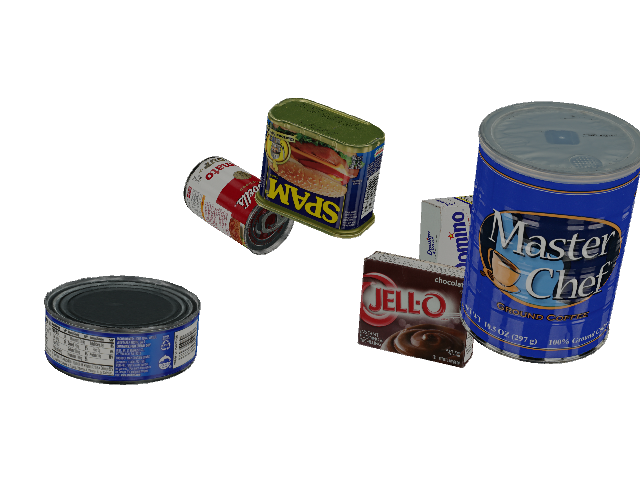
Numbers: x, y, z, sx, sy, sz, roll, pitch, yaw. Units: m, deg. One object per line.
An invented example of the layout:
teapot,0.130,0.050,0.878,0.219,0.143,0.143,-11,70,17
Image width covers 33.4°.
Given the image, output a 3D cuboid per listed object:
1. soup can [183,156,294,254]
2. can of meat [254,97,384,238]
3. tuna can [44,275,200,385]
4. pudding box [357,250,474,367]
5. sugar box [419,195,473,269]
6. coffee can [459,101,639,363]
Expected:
soup can,-0.084,-0.037,1.099,0.102,0.068,0.068,32,20,36
can of meat,0.000,-0.061,0.880,0.102,0.084,0.057,23,34,22
tuna can,-0.110,0.049,0.596,0.086,0.034,0.086,5,16,-2
pudding box,0.095,0.065,1.033,0.114,0.090,0.039,10,19,21
sugar box,0.201,-0.007,1.257,0.175,0.093,0.048,-8,18,-28
coffee can,0.148,-0.006,0.696,0.103,0.140,0.103,1,32,-1
